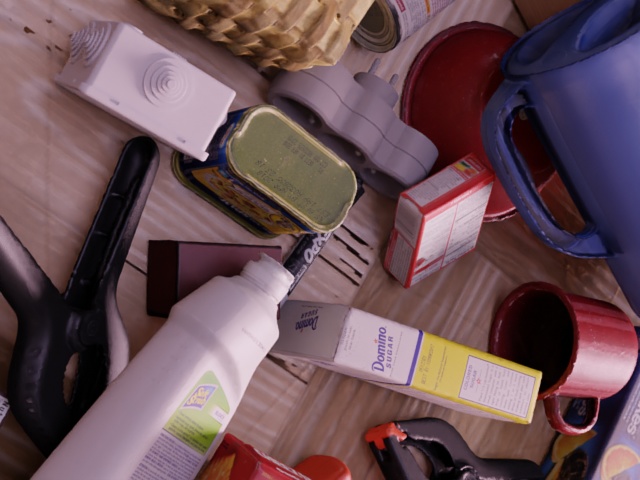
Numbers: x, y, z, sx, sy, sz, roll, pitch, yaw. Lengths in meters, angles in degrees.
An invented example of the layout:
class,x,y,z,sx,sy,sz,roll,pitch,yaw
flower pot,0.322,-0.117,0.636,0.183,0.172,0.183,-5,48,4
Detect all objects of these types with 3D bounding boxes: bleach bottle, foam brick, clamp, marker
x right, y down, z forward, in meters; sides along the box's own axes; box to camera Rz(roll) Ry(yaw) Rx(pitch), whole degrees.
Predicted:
class,x,y,z,sx,sy,sz,roll,pitch,yaw
bleach bottle,-0.099,0.117,0.647,0.250,0.068,0.102,-53,152,-10
foam brick,-0.070,0.027,0.712,0.078,0.053,0.051,3,88,-31
clamp,0.109,0.183,0.821,0.171,0.039,0.120,47,43,-16
marker,-0.005,0.001,0.769,0.020,0.020,0.121,44,70,-23
clamp,-0.156,0.047,0.636,0.164,0.036,0.210,-17,116,-60

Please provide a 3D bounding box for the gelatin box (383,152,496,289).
class,x,y,z,sx,sy,sz,roll,pitch,yaw
gelatin box,0.087,-0.013,0.789,0.073,0.089,0.030,-29,59,-26

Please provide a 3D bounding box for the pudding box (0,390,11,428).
class,x,y,z,sx,sy,sz,roll,pitch,yaw
pudding box,-0.248,0.105,0.618,0.113,0.039,0.090,36,71,-28

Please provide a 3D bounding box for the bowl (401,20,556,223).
class,x,y,z,sx,sy,sz,roll,pitch,yaw
bowl,0.144,-0.095,0.835,0.161,0.055,0.162,0,89,-30

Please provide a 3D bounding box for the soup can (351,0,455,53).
class,x,y,z,sx,sy,sz,roll,pitch,yaw
soup can,0.066,-0.191,0.782,0.102,0.069,0.068,-40,109,-23

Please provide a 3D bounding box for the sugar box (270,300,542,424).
class,x,y,z,sx,sy,sz,roll,pitch,yaw
sugar box,0.062,0.086,0.765,0.176,0.093,0.048,23,78,-28

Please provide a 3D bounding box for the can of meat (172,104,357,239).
class,x,y,z,sx,sy,sz,roll,pitch,yaw
can of meat,-0.036,-0.045,0.713,0.102,0.084,0.057,36,73,-25

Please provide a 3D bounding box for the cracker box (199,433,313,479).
class,x,y,z,sx,sy,sz,roll,pitch,yaw
cracker box,-0.040,0.253,0.660,0.164,0.072,0.213,33,84,-23

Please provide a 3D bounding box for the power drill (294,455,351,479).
class,x,y,z,sx,sy,sz,roll,pitch,yaw
power drill,0.020,0.251,0.761,0.184,0.057,0.187,-32,105,-26

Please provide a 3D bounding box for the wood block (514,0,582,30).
class,x,y,z,sx,sy,sz,roll,pitch,yaw
wood block,0.226,-0.197,0.862,0.090,0.091,0.206,-40,109,-25

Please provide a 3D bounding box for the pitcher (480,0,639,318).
class,x,y,z,sx,sy,sz,roll,pitch,yaw
pitcher,0.231,-0.052,0.786,0.243,0.149,0.144,60,34,-20

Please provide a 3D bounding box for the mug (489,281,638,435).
class,x,y,z,sx,sy,sz,roll,pitch,yaw
mug,0.196,0.095,0.842,0.081,0.093,0.117,11,66,-35
